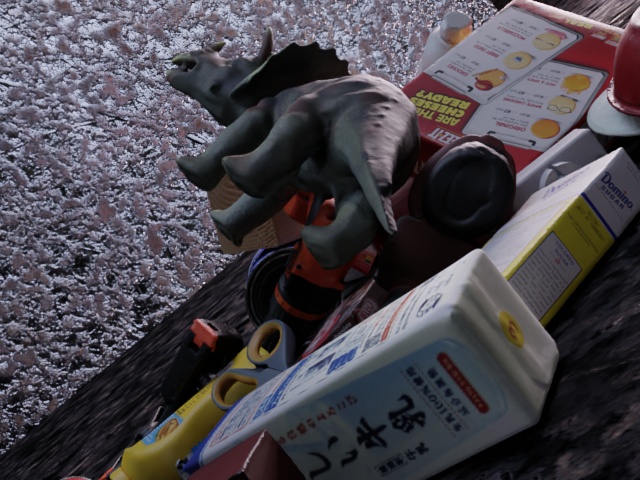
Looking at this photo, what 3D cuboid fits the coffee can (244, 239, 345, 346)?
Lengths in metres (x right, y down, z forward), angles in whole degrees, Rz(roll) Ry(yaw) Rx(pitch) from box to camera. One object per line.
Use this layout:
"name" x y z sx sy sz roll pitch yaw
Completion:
"coffee can" -0.028 0.051 1.148 0.103 0.103 0.140 -38 5 2

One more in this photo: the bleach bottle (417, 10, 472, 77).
"bleach bottle" 0.118 -0.123 1.105 0.251 0.068 0.102 98 -174 -49

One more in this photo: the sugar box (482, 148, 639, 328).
"sugar box" 0.138 0.013 0.690 0.176 0.048 0.094 -38 4 -37

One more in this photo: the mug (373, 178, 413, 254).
"mug" 0.099 -0.012 1.002 0.081 0.093 0.117 -35 -32 -16

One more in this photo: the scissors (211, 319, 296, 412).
"scissors" -0.017 0.099 0.830 0.202 0.016 0.096 -14 44 49

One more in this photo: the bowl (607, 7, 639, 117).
"bowl" 0.284 -0.154 0.789 0.162 0.055 0.162 -23 24 11

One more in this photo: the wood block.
"wood block" -0.017 -0.056 1.177 0.090 0.091 0.205 -8 8 43

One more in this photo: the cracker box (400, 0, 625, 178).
"cracker box" 0.180 -0.121 0.960 0.164 0.072 0.213 30 60 37

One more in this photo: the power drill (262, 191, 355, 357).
"power drill" -0.007 0.001 1.000 0.187 0.057 0.185 -89 23 -53

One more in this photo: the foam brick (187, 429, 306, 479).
"foam brick" -0.029 0.144 0.526 0.053 0.078 0.051 -37 4 18

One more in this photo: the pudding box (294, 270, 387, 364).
"pudding box" 0.027 0.074 0.888 0.090 0.039 0.113 -45 0 31

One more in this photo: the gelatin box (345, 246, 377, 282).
"gelatin box" 0.044 0.011 1.278 0.073 0.030 0.089 -66 14 -18

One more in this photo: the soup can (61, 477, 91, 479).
"soup can" -0.218 0.251 0.923 0.068 0.068 0.102 -39 5 -4

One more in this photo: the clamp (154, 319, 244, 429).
"clamp" -0.107 0.131 1.029 0.164 0.036 0.210 -40 -20 -34

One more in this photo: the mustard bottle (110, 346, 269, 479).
"mustard bottle" -0.114 0.173 0.940 0.191 0.058 0.096 -39 4 -13

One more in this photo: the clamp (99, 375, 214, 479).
"clamp" -0.168 0.206 1.131 0.120 0.039 0.171 -42 6 31
